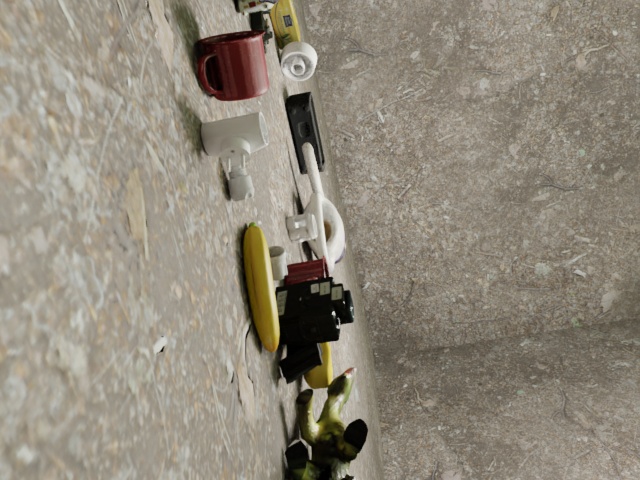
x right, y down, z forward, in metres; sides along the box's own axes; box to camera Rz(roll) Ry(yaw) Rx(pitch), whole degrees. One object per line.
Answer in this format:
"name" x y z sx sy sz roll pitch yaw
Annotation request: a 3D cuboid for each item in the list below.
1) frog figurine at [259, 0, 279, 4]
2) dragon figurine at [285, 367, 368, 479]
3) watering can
"frog figurine" -0.131 -0.496 0.895 0.139 0.122 0.158 48 8 17
"dragon figurine" 0.013 0.395 0.835 0.237 0.122 0.420 82 17 -55
"watering can" 0.004 -0.069 1.381 0.221 0.104 0.353 64 17 -70
